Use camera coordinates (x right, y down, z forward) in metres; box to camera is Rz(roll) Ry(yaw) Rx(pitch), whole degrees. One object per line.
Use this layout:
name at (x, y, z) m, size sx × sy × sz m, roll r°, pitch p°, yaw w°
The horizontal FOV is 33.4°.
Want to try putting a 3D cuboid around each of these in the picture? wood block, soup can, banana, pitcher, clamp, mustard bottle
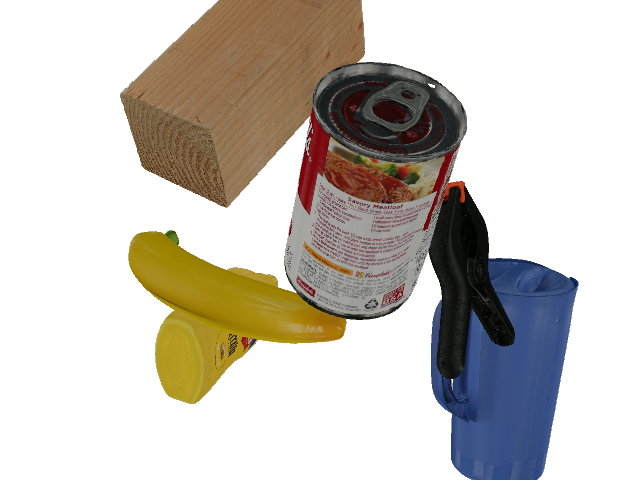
wood block at (-0.057, -0.138, 0.875) m, size 0.091 × 0.205 × 0.090 m, roll 25°, pitch -32°, yaw 24°
soup can at (0.023, -0.021, 0.492) m, size 0.068 × 0.102 × 0.068 m, roll 6°, pitch 43°, yaw -6°
banana at (-0.071, 0.027, 0.697) m, size 0.069 × 0.037 × 0.198 m, roll -22°, pitch 33°, yaw -36°
pitcher at (0.200, 0.149, 1.196) m, size 0.149 × 0.243 × 0.145 m, roll 6°, pitch 16°, yaw 11°
clamp at (0.124, 0.037, 0.950) m, size 0.039 × 0.171 × 0.120 m, roll -11°, pitch 13°, yaw 32°
mustard bottle at (-0.096, 0.082, 1.102) m, size 0.058 × 0.096 × 0.191 m, roll 12°, pitch 28°, yaw 22°
